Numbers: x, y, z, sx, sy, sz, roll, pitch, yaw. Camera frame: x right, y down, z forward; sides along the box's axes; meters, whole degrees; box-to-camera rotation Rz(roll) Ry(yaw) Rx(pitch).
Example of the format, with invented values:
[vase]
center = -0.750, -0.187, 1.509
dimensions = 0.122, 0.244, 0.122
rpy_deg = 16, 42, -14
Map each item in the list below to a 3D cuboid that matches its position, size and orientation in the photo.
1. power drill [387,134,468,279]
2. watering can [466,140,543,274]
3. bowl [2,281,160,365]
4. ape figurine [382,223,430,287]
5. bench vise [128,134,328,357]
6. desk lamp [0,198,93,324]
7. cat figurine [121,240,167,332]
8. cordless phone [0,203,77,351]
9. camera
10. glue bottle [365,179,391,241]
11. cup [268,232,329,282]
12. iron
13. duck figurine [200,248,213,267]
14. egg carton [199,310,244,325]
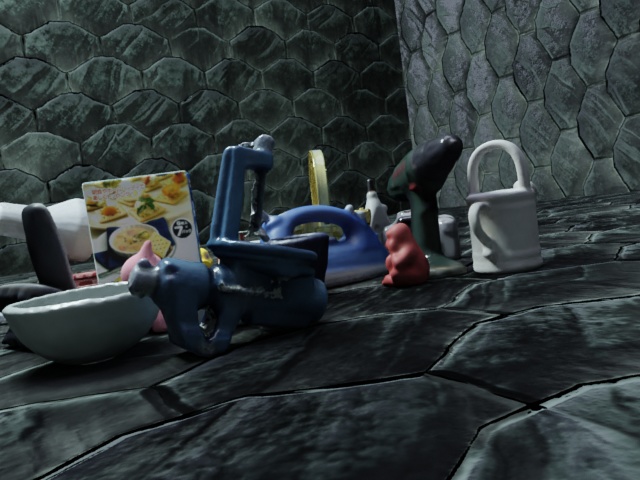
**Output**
[power drill]
center = 0.172, -0.049, 0.897
dimensions = 0.076, 0.208, 0.229
rpy_deg = -9, 4, -14
[watering can]
center = 0.275, -0.053, 0.867
dimensions = 0.100, 0.194, 0.173
rpy_deg = -6, 4, 23
[bowl]
center = -0.253, 0.094, 0.634
dimensions = 0.167, 0.075, 0.167
rpy_deg = -8, 4, 1
[ape figurine]
center = 0.120, 0.021, 0.840
dimensions = 0.076, 0.092, 0.078
rpy_deg = -6, 4, 20
[bench vise]
center = -0.089, 0.001, 0.599
dimensions = 0.121, 0.220, 0.208
rpy_deg = -4, 5, 41
[desk lamp]
center = -0.514, 0.030, 1.074
dimensions = 0.204, 0.213, 0.117
rpy_deg = -11, 5, -40
[cat figurine]
center = -0.236, 0.061, 0.774
dimensions = 0.067, 0.118, 0.127
rpy_deg = -8, 4, -10
[cordless phone]
center = -0.375, 0.046, 0.765
dimensions = 0.147, 0.185, 0.094
rpy_deg = -5, 5, 36
[camera]
center = 0.196, -0.012, 1.116
dimensions = 0.143, 0.101, 0.137
rpy_deg = -7, 4, 12
[glue bottle]
center = 0.120, -0.046, 1.239
dimensions = 0.078, 0.173, 0.037
rpy_deg = -10, 5, -32
[cup]
center = -0.037, 0.042, 0.832
dimensions = 0.117, 0.095, 0.092
rpy_deg = -5, 5, 39
[iron]
center = 0.009, 0.003, 0.958
dimensions = 0.259, 0.141, 0.118
rpy_deg = -10, 4, -26
[duck figurine]
center = -0.216, 0.057, 1.030
dimensions = 0.078, 0.086, 0.104
rpy_deg = -9, 4, -23
[egg carton]
center = -0.114, 0.071, 0.738
dimensions = 0.151, 0.069, 0.107
rpy_deg = -10, 4, -28
